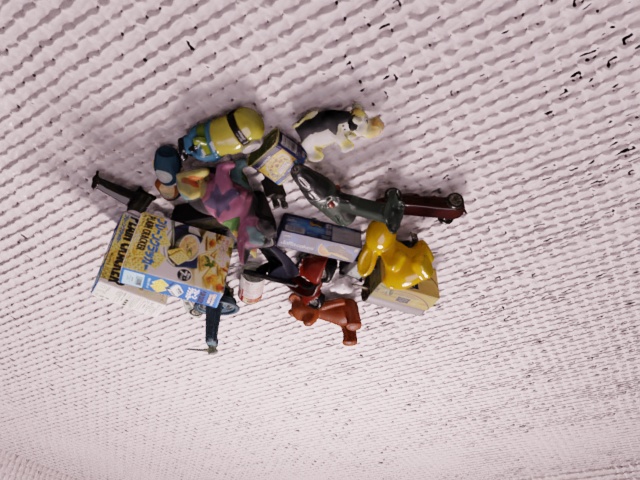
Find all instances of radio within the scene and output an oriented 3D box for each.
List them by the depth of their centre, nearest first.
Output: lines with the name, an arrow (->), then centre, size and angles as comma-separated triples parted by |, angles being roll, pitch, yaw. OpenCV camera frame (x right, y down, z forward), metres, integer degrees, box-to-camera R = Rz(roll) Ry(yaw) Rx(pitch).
radio -> -0.224, -0.033, 1.264 | 0.230, 0.073, 0.130 | -8, 136, 14

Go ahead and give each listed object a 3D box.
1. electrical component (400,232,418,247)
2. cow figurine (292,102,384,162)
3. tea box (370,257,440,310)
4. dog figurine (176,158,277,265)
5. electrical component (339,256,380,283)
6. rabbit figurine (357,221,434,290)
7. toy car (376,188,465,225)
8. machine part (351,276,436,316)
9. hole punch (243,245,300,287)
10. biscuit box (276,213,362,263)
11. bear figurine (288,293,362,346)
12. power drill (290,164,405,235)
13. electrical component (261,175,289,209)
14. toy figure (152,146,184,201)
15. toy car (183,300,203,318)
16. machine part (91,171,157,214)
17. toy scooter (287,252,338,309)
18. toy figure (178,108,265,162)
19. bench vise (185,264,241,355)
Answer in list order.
electrical component -> 0.199, 0.011, 1.319 | 0.102, 0.045, 0.078 | -8, 166, 15
cow figurine -> 0.035, -0.223, 1.048 | 0.167, 0.068, 0.098 | -16, 129, 19
tea box -> 0.217, 0.108, 1.385 | 0.169, 0.098, 0.068 | 16, 138, -17
dog figurine -> -0.193, -0.055, 1.132 | 0.192, 0.108, 0.219 | -12, 95, 14
electrical component -> 0.105, 0.053, 1.364 | 0.075, 0.048, 0.119 | 18, 136, -18
rabbit figurine -> 0.162, 0.023, 1.239 | 0.162, 0.122, 0.173 | -25, 111, 32
toy car -> 0.223, -0.080, 1.205 | 0.202, 0.053, 0.089 | 6, 157, 1
machine part -> 0.201, 0.149, 1.445 | 0.243, 0.079, 0.079 | 17, 136, -14
hole punch -> -0.114, 0.061, 1.331 | 0.115, 0.092, 0.142 | 21, 170, -28
biscuit box -> -0.003, -0.004, 1.297 | 0.203, 0.059, 0.062 | 13, 137, -11
bear figurine -> 0.009, 0.213, 1.493 | 0.196, 0.132, 0.120 | 3, 135, -9
power drill -> 0.064, -0.081, 1.123 | 0.208, 0.086, 0.231 | 9, 162, 25
electrical component -> -0.099, -0.112, 1.178 | 0.021, 0.094, 0.063 | -25, 169, 25
toy figure -> -0.331, -0.135, 1.172 | 0.064, 0.058, 0.154 | 37, 144, 20
toy car -> -0.360, 0.136, 1.462 | 0.056, 0.073, 0.201 | -8, 137, 7
machine part -> -0.451, -0.107, 1.222 | 0.138, 0.039, 0.084 | 29, 137, -29
toy scooter -> -0.036, 0.093, 1.397 | 0.135, 0.075, 0.183 | 26, 128, 8
toy figure -> -0.197, -0.205, 1.067 | 0.180, 0.082, 0.089 | -7, 139, 14
bench vise -> -0.273, 0.170, 1.389 | 0.129, 0.240, 0.223 | 3, 154, -6
